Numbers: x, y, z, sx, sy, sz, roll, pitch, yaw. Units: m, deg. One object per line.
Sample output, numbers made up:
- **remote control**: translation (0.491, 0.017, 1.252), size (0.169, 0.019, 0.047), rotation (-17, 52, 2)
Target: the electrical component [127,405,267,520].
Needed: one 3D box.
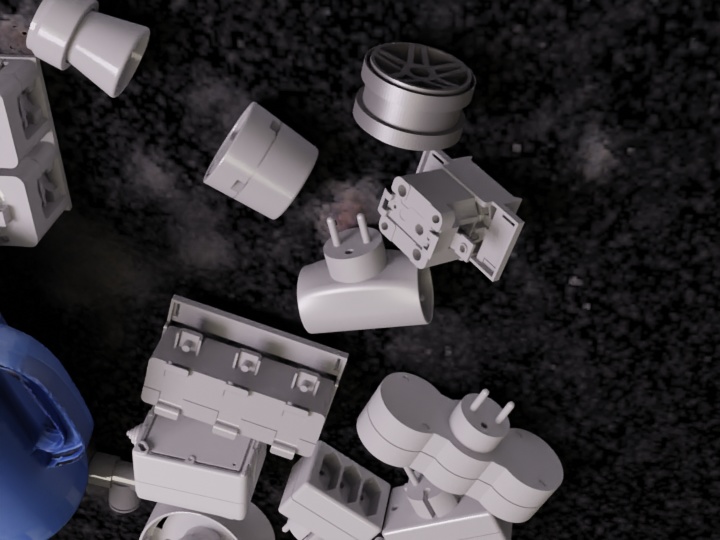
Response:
- **electrical component**: translation (-0.118, 0.131, 0.763), size (0.096, 0.061, 0.061), rotation (11, 132, 5)

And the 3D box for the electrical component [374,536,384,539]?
- **electrical component**: translation (0.029, 0.261, 0.827), size (0.100, 0.048, 0.099), rotation (27, 125, -6)

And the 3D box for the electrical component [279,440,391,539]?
- **electrical component**: translation (-0.028, 0.175, 0.784), size (0.066, 0.047, 0.076), rotation (34, 124, -11)

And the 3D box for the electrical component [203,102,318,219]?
- **electrical component**: translation (-0.057, -0.062, 0.628), size (0.047, 0.055, 0.055), rotation (32, 124, -14)

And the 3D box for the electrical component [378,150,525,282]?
- **electrical component**: translation (0.049, -0.032, 0.610), size (0.081, 0.064, 0.042), rotation (45, 132, 33)

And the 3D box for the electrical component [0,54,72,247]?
- **electrical component**: translation (-0.287, -0.074, 0.665), size (0.186, 0.060, 0.105), rotation (3, 124, 10)

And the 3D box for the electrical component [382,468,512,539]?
- **electrical component**: translation (0.055, 0.161, 0.756), size (0.083, 0.047, 0.075), rotation (-17, 118, 22)

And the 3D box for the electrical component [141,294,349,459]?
- **electrical component**: translation (-0.078, 0.074, 0.717), size (0.121, 0.063, 0.078), rotation (19, 125, -1)

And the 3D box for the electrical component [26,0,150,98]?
- **electrical component**: translation (-0.153, -0.130, 0.608), size (0.055, 0.045, 0.045), rotation (28, 125, -6)

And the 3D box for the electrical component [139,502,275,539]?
- **electrical component**: translation (-0.120, 0.212, 0.831), size (0.099, 0.064, 0.099), rotation (5, 111, 12)

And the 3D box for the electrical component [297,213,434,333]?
- **electrical component**: translation (0.000, 0.000, 0.662), size (0.077, 0.044, 0.079), rotation (-6, 122, 16)

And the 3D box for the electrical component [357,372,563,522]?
- **electrical component**: translation (0.074, 0.107, 0.712), size (0.138, 0.052, 0.073), rotation (27, 125, -6)
